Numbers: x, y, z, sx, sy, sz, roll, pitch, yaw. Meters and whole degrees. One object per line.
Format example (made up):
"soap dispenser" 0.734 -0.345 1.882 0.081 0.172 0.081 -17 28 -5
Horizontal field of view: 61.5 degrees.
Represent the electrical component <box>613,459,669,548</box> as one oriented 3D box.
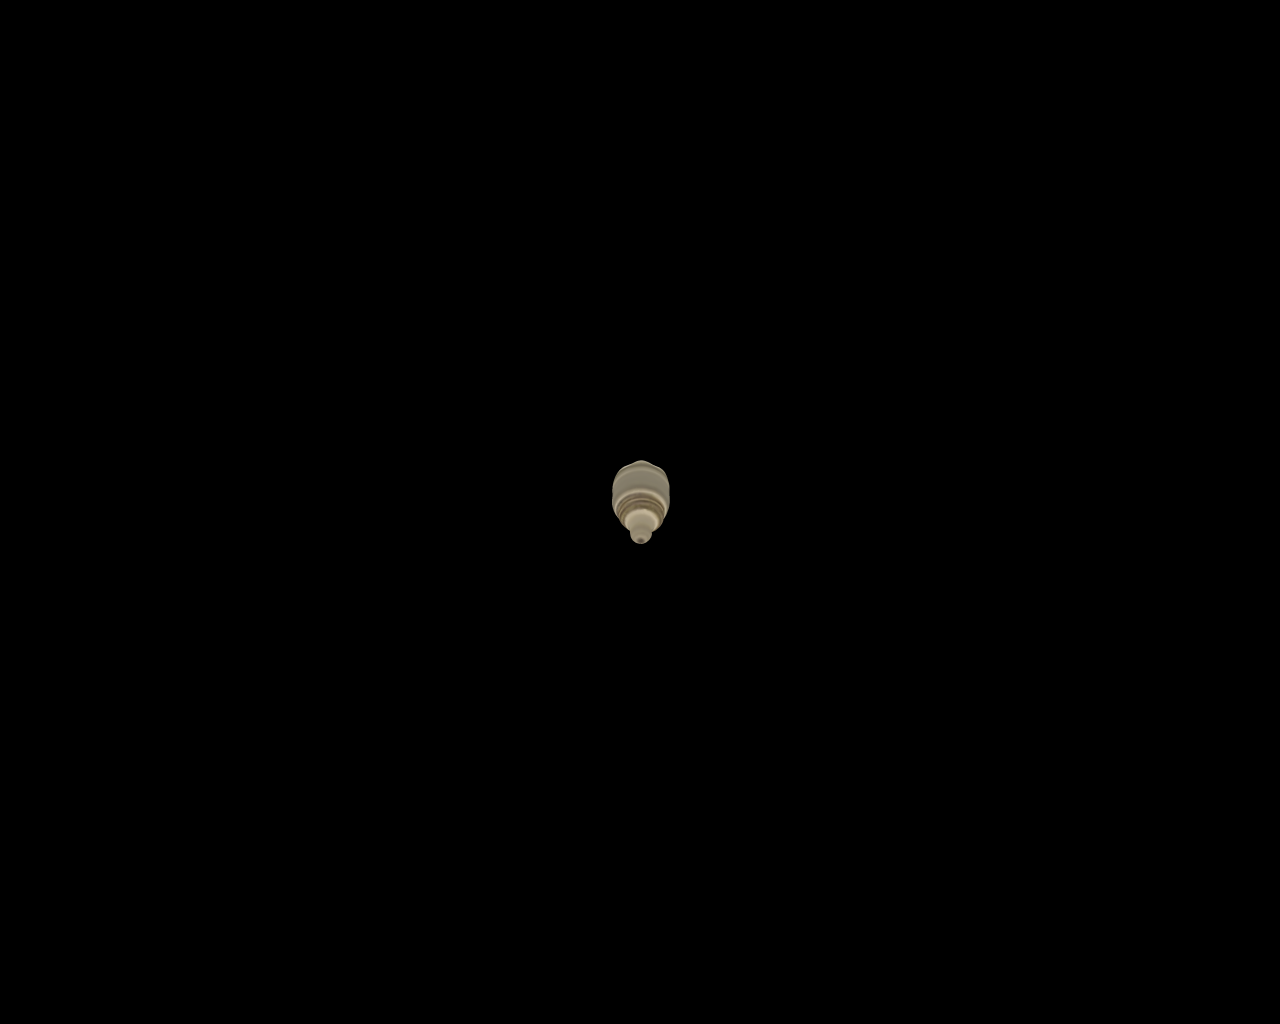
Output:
"electrical component" 0.001 -0.003 0.650 0.035 0.035 0.061 0 41 0
